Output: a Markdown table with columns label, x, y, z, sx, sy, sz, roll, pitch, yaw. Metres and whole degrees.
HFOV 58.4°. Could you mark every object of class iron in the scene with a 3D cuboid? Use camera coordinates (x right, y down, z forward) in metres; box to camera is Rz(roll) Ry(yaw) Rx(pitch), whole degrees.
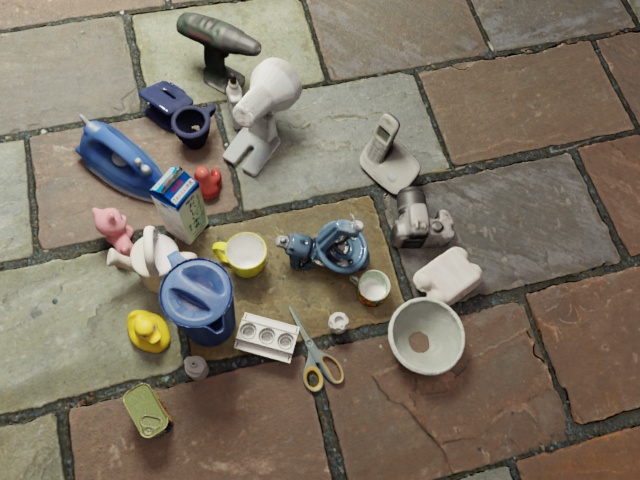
| label | x | y | z | sx | sy | sz | roll | pitch | yaw |
| --- | --- | --- | --- | --- | --- | --- | --- | --- | --- |
| iron | -0.443 | -0.185 | 1.306 | 0.258 | 0.141 | 0.119 | 35 | 70 | 9 |

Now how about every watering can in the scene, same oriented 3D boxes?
| label | x | y | z | sx | sy | sz | roll | pitch | yaw |
| --- | --- | --- | --- | --- | --- | --- | --- | --- | --- |
| watering can | -0.350 | 0.040 | 1.195 | 0.173 | 0.194 | 0.101 | -23 | 72 | -13 |

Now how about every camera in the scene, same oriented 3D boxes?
| label | x | y | z | sx | sy | sz | roll | pitch | yaw |
| --- | --- | --- | --- | --- | --- | --- | --- | --- | --- |
| camera | 0.235 | -0.058 | 1.333 | 0.143 | 0.101 | 0.137 | -1 | 68 | -5 |

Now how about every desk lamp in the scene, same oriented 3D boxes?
| label | x | y | z | sx | sy | sz | roll | pitch | yaw |
| --- | --- | --- | --- | --- | --- | --- | --- | --- | --- |
| desk lamp | -0.137 | -0.289 | 1.334 | 0.118 | 0.213 | 0.203 | 29 | 69 | 7 |

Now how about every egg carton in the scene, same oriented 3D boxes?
| label | x | y | z | sx | sy | sz | roll | pitch | yaw |
| --- | --- | --- | --- | --- | --- | --- | --- | --- | --- |
| egg carton | 0.290 | 0.087 | 1.296 | 0.150 | 0.069 | 0.107 | -34 | 74 | -16 |

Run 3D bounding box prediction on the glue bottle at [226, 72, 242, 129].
| label | x | y | z | sx | sy | sz | roll | pitch | yaw |
| --- | --- | --- | --- | --- | --- | --- | --- | --- | --- |
| glue bottle | -0.203 | -0.342 | 1.372 | 0.037 | 0.173 | 0.078 | -13 | 70 | -9 |

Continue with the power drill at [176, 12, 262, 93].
| label | x | y | z | sx | sy | sz | roll | pitch | yaw |
| --- | --- | --- | --- | --- | --- | --- | --- | --- | --- |
| power drill | -0.238 | -0.454 | 1.395 | 0.229 | 0.208 | 0.076 | 29 | 69 | 7 |

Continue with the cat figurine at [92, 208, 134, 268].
| label | x | y | z | sx | sy | sz | roll | pitch | yaw |
| --- | --- | --- | --- | --- | --- | --- | --- | --- | --- |
| cat figurine | -0.445 | -0.016 | 1.251 | 0.067 | 0.118 | 0.127 | -26 | 72 | -14 |

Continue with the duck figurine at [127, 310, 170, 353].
| label | x | y | z | sx | sy | sz | roll | pitch | yaw |
| --- | --- | --- | --- | --- | --- | --- | --- | --- | --- |
| duck figurine | -0.364 | 0.184 | 1.195 | 0.104 | 0.086 | 0.078 | 42 | 71 | 12 |

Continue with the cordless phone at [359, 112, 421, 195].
| label | x | y | z | sx | sy | sz | roll | pitch | yaw |
| --- | --- | --- | --- | --- | --- | --- | --- | --- | --- |
| cordless phone | 0.173 | -0.204 | 1.341 | 0.147 | 0.185 | 0.094 | 41 | 71 | 12 |

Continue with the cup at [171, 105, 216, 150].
| label | x | y | z | sx | sy | sz | roll | pitch | yaw |
| --- | --- | --- | --- | --- | --- | --- | --- | --- | --- |
| cup | -0.295 | -0.270 | 1.378 | 0.091 | 0.095 | 0.118 | 44 | 71 | 13 |

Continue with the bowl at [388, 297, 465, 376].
| label | x | y | z | sx | sy | sz | roll | pitch | yaw |
| --- | --- | --- | --- | --- | --- | --- | --- | --- | --- |
| bowl | 0.223 | 0.213 | 1.238 | 0.167 | 0.075 | 0.167 | 2 | 68 | -4 |

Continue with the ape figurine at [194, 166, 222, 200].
| label | x | y | z | sx | sy | sz | roll | pitch | yaw |
| --- | --- | --- | --- | --- | --- | --- | --- | --- | --- |
| ape figurine | -0.267 | -0.141 | 1.330 | 0.078 | 0.092 | 0.076 | -12 | 69 | -9 |

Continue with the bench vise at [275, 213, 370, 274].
| label | x | y | z | sx | sy | sz | roll | pitch | yaw |
| --- | --- | --- | --- | --- | --- | --- | --- | --- | --- |
| bench vise | 0.014 | 0.015 | 1.221 | 0.207 | 0.220 | 0.121 | -11 | 69 | -9 |

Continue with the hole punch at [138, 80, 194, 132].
| label | x | y | z | sx | sy | sz | roll | pitch | yaw |
| --- | --- | --- | --- | --- | --- | --- | --- | --- | --- |
| hole punch | -0.374 | -0.342 | 1.402 | 0.108 | 0.091 | 0.101 | 35 | 70 | 10 |
